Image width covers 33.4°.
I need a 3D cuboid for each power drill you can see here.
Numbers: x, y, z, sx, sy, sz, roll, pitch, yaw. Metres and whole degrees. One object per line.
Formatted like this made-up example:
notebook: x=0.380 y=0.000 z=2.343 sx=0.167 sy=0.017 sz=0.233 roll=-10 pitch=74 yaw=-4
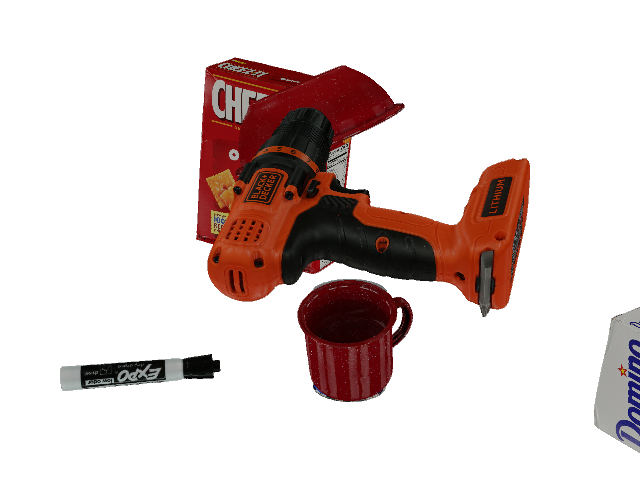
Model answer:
power drill: x=0.037 y=-0.023 z=0.689 sx=0.188 sy=0.057 sz=0.184 roll=5 pitch=41 yaw=15

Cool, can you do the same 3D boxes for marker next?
marker: x=-0.138 y=0.101 z=0.819 sx=0.121 sy=0.020 sz=0.020 roll=-4 pitch=0 yaw=-5

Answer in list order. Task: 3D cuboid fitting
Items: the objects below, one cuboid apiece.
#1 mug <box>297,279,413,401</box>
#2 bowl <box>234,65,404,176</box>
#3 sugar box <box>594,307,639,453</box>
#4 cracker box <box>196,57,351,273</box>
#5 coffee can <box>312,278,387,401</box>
mug: x=0.038 y=0.093 z=1.020 sx=0.117 sy=0.081 sz=0.093 roll=-25 pitch=42 yaw=-23
bowl: x=-0.011 y=-0.112 z=0.942 sx=0.162 sy=0.055 sz=0.162 roll=-22 pitch=9 yaw=4
sugar box: x=0.269 y=0.122 z=0.718 sx=0.048 sy=0.093 sz=0.176 roll=-15 pitch=29 yaw=-38
cracker box: x=-0.055 y=-0.084 z=1.219 sx=0.164 sy=0.214 sz=0.072 roll=17 pitch=26 yaw=24
coffee can: x=0.040 y=0.135 z=1.460 sx=0.103 sy=0.140 sz=0.103 roll=0 pitch=18 yaw=0
